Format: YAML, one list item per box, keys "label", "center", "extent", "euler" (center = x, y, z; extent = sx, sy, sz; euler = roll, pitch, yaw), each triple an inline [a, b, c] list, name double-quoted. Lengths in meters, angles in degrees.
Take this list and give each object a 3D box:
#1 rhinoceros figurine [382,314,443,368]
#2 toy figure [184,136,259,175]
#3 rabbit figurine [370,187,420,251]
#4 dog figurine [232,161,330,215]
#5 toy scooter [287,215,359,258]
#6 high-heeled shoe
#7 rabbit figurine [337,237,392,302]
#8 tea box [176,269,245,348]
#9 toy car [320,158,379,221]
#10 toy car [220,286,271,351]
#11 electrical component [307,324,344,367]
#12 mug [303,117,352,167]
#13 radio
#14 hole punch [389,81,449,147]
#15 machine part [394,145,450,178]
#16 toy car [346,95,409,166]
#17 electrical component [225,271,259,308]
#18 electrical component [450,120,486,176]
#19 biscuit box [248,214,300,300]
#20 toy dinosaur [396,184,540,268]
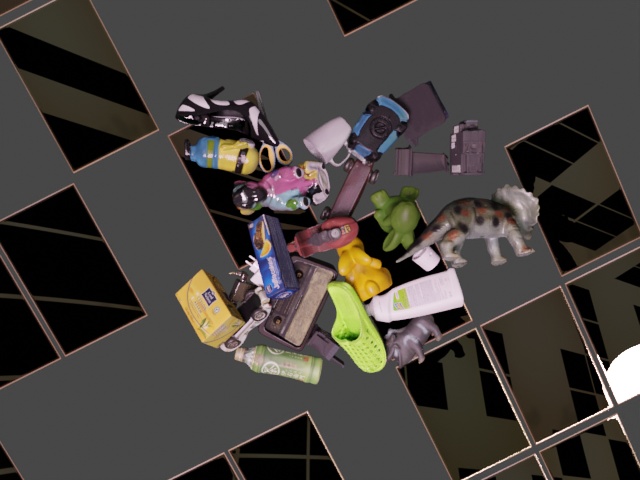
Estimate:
- label: "rhinoceros figurine"
  center: [0.225, 0.263, 1.386]
  extent: [0.190, 0.073, 0.112]
  euler: [-44, 98, 3]
- label: "toy figure"
  center: [-0.238, -0.206, 1.305]
  extent: [0.180, 0.082, 0.089]
  euler: [0, 116, -10]
- label: "rabbit figurine"
  center: [0.186, -0.050, 1.297]
  extent: [0.121, 0.170, 0.159]
  euler: [2, 96, -2]
- label: "dog figurine"
  center: [-0.107, -0.122, 1.316]
  extent: [0.219, 0.191, 0.108]
  euler: [-7, 102, 33]
- label: "toy scooter"
  center: [-0.003, -0.004, 1.279]
  extent: [0.184, 0.135, 0.075]
  euler: [-18, 90, 34]
- label: "high-heeled shoe"
  center: [-0.223, -0.272, 1.275]
  extent: [0.145, 0.086, 0.249]
  euler: [-42, 72, -17]
- label: "rabbit figurine"
  center: [0.090, 0.065, 1.331]
  extent: [0.122, 0.162, 0.173]
  euler: [-26, 80, 12]
- label: "tea box"
  center: [-0.269, 0.166, 1.307]
  extent: [0.098, 0.068, 0.170]
  euler: [-44, 53, 2]
- label: "toy car"
  center: [0.076, -0.112, 1.344]
  extent: [0.089, 0.053, 0.202]
  euler: [26, 94, 15]
- label: "toy car"
  center: [-0.189, 0.197, 1.334]
  extent: [0.056, 0.074, 0.201]
  euler: [18, 123, -46]
- label: "electrical component"
  center: [0.023, 0.274, 1.377]
  extent: [0.119, 0.075, 0.047]
  euler: [36, 95, -2]
- label: "mug"
  center: [0.033, -0.241, 1.313]
  extent: [0.109, 0.081, 0.107]
  euler: [45, 85, -1]
- label: "radio"
  center: [-0.059, 0.149, 1.358]
  extent: [0.131, 0.073, 0.229]
  euler: [24, 95, -6]
- label: "hole punch"
  center: [0.247, -0.318, 1.320]
  extent: [0.116, 0.092, 0.142]
  euler: [-25, 101, 30]
- label: "machine part"
  center: [0.256, -0.196, 1.350]
  extent: [0.139, 0.039, 0.084]
  euler: [3, 92, -2]
- label: "toy car"
  center: [0.137, -0.259, 1.303]
  extent: [0.109, 0.103, 0.161]
  euler: [34, 97, 0]
- label: "electrical component"
  center: [-0.200, 0.124, 1.366]
  extent: [0.078, 0.045, 0.102]
  euler: [12, 100, -33]
- label: "electrical component"
  center: [0.359, -0.224, 1.313]
  extent: [0.058, 0.115, 0.134]
  euler: [-2, 99, -4]
- label: "biscuit box"
  center: [-0.113, 0.041, 1.298]
  extent: [0.059, 0.062, 0.203]
  euler: [-30, 65, 27]
- label: "toy dinosaur"
  center: [0.370, -0.038, 1.287]
  extent: [0.405, 0.131, 0.192]
  euler: [0, 68, -15]
